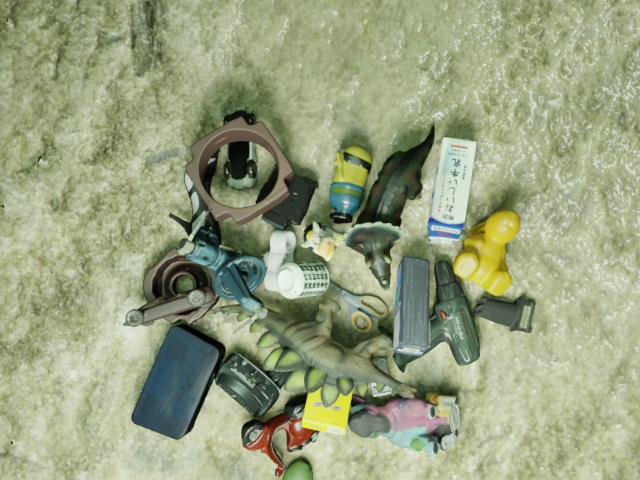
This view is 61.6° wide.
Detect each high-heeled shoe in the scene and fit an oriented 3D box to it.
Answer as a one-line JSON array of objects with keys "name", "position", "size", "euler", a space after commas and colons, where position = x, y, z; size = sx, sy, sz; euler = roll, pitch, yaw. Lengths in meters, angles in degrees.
[{"name": "high-heeled shoe", "position": [-0.247, -0.106, 1.245], "size": [0.145, 0.086, 0.248], "euler": [28, 89, 2]}]

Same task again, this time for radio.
[{"name": "radio", "position": [-0.312, 0.315, 1.199], "size": [0.131, 0.073, 0.229], "euler": [22, 87, 5]}]

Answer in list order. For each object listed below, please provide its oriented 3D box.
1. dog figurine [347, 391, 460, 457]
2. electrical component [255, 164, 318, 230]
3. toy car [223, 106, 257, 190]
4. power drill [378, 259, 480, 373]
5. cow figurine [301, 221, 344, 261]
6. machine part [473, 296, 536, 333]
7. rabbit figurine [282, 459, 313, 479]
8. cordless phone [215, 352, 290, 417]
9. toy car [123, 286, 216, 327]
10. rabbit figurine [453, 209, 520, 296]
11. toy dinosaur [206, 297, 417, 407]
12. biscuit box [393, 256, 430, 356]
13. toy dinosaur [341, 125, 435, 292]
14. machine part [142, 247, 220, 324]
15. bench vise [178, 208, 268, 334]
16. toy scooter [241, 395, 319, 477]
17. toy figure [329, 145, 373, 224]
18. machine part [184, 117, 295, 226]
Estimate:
[{"name": "dog figurine", "position": [0.166, 0.381, 1.149], "size": [0.219, 0.191, 0.108], "euler": [-6, 85, 37]}, {"name": "electrical component", "position": [-0.080, -0.093, 1.241], "size": [0.115, 0.058, 0.134], "euler": [23, 84, 8]}, {"name": "toy car", "position": [-0.187, -0.217, 1.266], "size": [0.074, 0.056, 0.201], "euler": [-3, 81, 10]}, {"name": "power drill", "position": [0.234, 0.182, 1.182], "size": [0.207, 0.086, 0.232], "euler": [-23, 82, -6]}, {"name": "cow figurine", "position": [-0.001, -0.005, 1.170], "size": [0.098, 0.167, 0.068], "euler": [33, 91, 5]}, {"name": "machine part", "position": [0.407, 0.158, 1.182], "size": [0.139, 0.039, 0.084], "euler": [11, 92, -10]}, {"name": "rabbit figurine", "position": [-0.034, 0.563, 1.146], "size": [0.159, 0.121, 0.170], "euler": [-31, 64, 7]}, {"name": "cordless phone", "position": [-0.131, 0.284, 1.197], "size": [0.147, 0.088, 0.184], "euler": [39, 76, 8]}, {"name": "toy car", "position": [-0.324, 0.143, 1.156], "size": [0.202, 0.089, 0.053], "euler": [-17, 85, 1]}, {"name": "rabbit figurine", "position": [0.372, 0.012, 1.149], "size": [0.122, 0.162, 0.173], "euler": [26, 107, 8]}, {"name": "toy dinosaur", "position": [-0.019, 0.221, 1.131], "size": [0.472, 0.105, 0.198], "euler": [26, 56, 22]}, {"name": "biscuit box", "position": [0.190, 0.133, 1.109], "size": [0.063, 0.059, 0.203], "euler": [10, 58, -3]}, {"name": "toy dinosaur", "position": [0.160, -0.100, 1.160], "size": [0.131, 0.192, 0.404], "euler": [22, 86, 4]}, {"name": "machine part", "position": [-0.310, 0.104, 1.233], "size": [0.179, 0.056, 0.179], "euler": [0, 83, 2]}, {"name": "bench vise", "position": [-0.186, 0.071, 1.125], "size": [0.129, 0.223, 0.241], "euler": [-41, 50, 1]}, {"name": "toy scooter", "position": [-0.072, 0.426, 1.156], "size": [0.184, 0.075, 0.135], "euler": [-21, 94, -21]}, {"name": "toy figure", "position": [0.068, -0.127, 1.225], "size": [0.089, 0.082, 0.180], "euler": [8, 79, -6]}, {"name": "machine part", "position": [-0.174, -0.147, 1.173], "size": [0.201, 0.087, 0.201], "euler": [-32, 86, -8]}]
